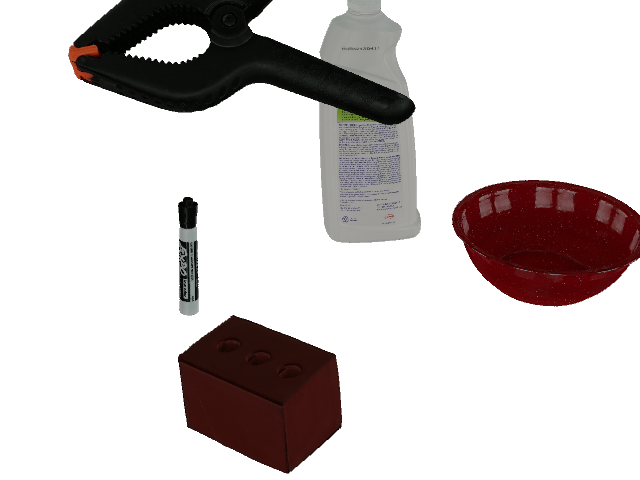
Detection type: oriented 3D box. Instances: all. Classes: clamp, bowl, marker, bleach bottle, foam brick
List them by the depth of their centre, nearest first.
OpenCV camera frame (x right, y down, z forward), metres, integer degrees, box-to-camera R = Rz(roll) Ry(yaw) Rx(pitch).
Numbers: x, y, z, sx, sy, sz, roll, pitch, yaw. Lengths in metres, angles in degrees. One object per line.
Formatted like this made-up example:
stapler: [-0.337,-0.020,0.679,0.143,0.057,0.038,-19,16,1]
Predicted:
foam brick: [-0.034,0.087,0.608,0.078,0.051,0.052,18,35,31]
clamp: [-0.049,-0.124,0.672,0.210,0.164,0.036,-19,-17,-8]
bowl: [0.189,0.008,0.897,0.162,0.055,0.162,0,30,0]
bleach bottle: [0.050,-0.121,1.034,0.102,0.251,0.068,-4,31,-6]
marker: [-0.128,0.015,1.036,0.020,0.121,0.020,2,24,-1]
